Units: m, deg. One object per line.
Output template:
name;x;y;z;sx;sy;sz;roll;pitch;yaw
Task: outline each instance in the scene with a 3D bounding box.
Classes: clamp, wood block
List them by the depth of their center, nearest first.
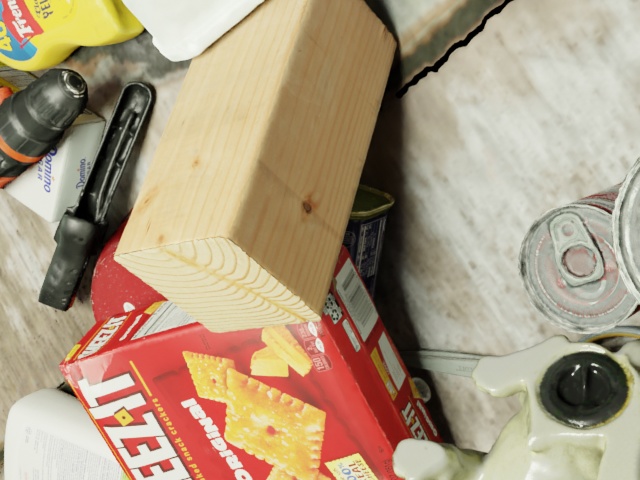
wood block;-0.032;-0.059;0.643;0.090;0.090;0.206;-10;52;38
clamp;-0.187;-0.003;0.831;0.036;0.164;0.210;23;129;-9

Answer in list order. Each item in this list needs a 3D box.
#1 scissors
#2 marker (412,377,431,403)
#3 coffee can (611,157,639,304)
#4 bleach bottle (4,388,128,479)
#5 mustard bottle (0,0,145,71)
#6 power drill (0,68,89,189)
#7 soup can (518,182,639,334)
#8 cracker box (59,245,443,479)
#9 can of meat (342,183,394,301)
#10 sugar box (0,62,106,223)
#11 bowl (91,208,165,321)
scissors;0.136;0.102;0.677;0.202;0.016;0.096;-15;92;38
marker;0.032;0.134;0.760;0.121;0.020;0.020;-41;76;36
coffee can;0.214;-0.014;0.511;0.103;0.140;0.103;10;106;35
bleach bottle;-0.156;0.210;0.893;0.251;0.067;0.102;18;112;30
mustard bottle;-0.223;-0.187;0.849;0.192;0.058;0.096;-9;99;38
power drill;-0.274;-0.137;0.831;0.185;0.057;0.187;-30;90;38
soup can;0.161;0.005;0.580;0.069;0.102;0.068;10;107;35
cracker box;-0.047;0.113;0.718;0.214;0.072;0.164;-17;109;29
can of meat;-0.005;0.001;0.733;0.102;0.057;0.084;22;116;32
sugar box;-0.264;-0.096;0.911;0.176;0.048;0.093;31;118;23
bowl;-0.128;0.048;0.838;0.162;0.055;0.162;10;107;35
